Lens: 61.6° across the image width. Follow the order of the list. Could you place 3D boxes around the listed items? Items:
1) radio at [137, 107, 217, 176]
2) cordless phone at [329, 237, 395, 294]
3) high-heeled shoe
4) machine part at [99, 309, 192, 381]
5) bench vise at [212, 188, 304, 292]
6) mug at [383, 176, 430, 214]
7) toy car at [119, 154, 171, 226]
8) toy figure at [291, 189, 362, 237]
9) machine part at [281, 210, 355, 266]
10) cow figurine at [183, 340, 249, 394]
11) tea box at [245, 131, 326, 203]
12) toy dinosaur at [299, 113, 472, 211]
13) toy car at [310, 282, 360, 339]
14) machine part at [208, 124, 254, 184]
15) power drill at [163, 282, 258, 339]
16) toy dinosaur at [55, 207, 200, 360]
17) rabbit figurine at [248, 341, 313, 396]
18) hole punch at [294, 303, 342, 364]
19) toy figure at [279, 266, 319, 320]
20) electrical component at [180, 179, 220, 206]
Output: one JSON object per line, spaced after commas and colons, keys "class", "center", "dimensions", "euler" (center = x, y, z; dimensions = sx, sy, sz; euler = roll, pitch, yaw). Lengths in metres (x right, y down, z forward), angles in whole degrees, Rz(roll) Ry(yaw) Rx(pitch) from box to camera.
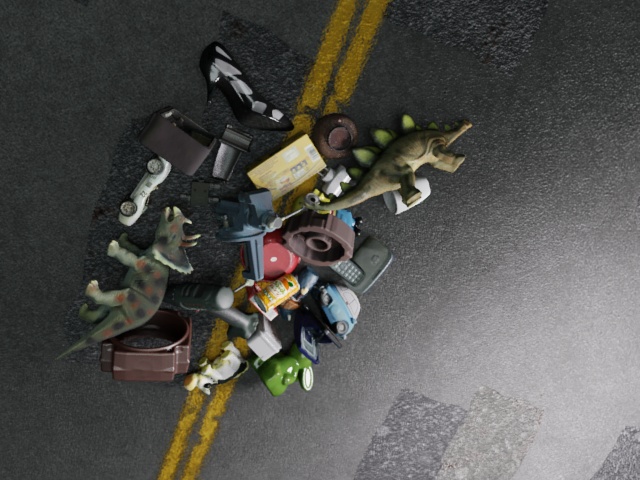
{"class": "radio", "center": [-0.298, -0.215, 1.138], "dimensions": [0.131, 0.230, 0.073], "euler": [35, 98, -16]}
{"class": "cordless phone", "center": [0.085, 0.036, 1.393], "dimensions": [0.184, 0.089, 0.146], "euler": [38, 98, -2]}
{"class": "high-heeled shoe", "center": [-0.160, -0.343, 1.223], "dimensions": [0.248, 0.086, 0.145], "euler": [15, 74, -34]}
{"class": "machine part", "center": [-0.412, 0.244, 1.287], "dimensions": [0.201, 0.201, 0.087], "euler": [6, 111, -13]}
{"class": "bench vise", "center": [-0.159, -0.003, 1.252], "dimensions": [0.129, 0.224, 0.240], "euler": [-24, 116, -52]}
{"class": "mug", "center": [0.218, -0.132, 1.360], "dimensions": [0.107, 0.081, 0.109], "euler": [-20, 100, -14]}
{"class": "toy car", "center": [-0.397, -0.123, 1.231], "dimensions": [0.056, 0.073, 0.201], "euler": [34, 100, -17]}
{"class": "toy figure", "center": [0.014, -0.054, 1.337], "dimensions": [0.180, 0.082, 0.089], "euler": [21, 136, -25]}
{"class": "machine part", "center": [-0.003, -0.004, 1.296], "dimensions": [0.179, 0.179, 0.056], "euler": [25, 58, -19]}
{"class": "cow figurine", "center": [-0.277, 0.353, 1.431], "dimensions": [0.167, 0.068, 0.098], "euler": [-36, 118, 4]}
{"class": "tea box", "center": [-0.083, -0.173, 1.282], "dimensions": [0.170, 0.068, 0.098], "euler": [-32, 112, 1]}
{"class": "toy dinosaur", "center": [0.176, -0.173, 1.277], "dimensions": [0.471, 0.105, 0.198], "euler": [-36, 78, -14]}
{"class": "toy car", "center": [0.049, 0.171, 1.418], "dimensions": [0.103, 0.109, 0.161], "euler": [-29, 104, -14]}
{"class": "machine part", "center": [-0.214, -0.195, 1.264], "dimensions": [0.084, 0.039, 0.138], "euler": [24, 101, -24]}
{"class": "power drill", "center": [-0.268, 0.168, 1.331], "dimensions": [0.207, 0.232, 0.086], "euler": [47, 52, -33]}
{"class": "toy dinosaur", "center": [-0.420, 0.113, 1.231], "dimensions": [0.192, 0.131, 0.404], "euler": [24, 79, -8]}
{"class": "rabbit figurine", "center": [-0.076, 0.339, 1.442], "dimensions": [0.170, 0.121, 0.159], "euler": [-36, 117, -14]}
{"class": "hole punch", "center": [-0.019, 0.245, 1.389], "dimensions": [0.092, 0.116, 0.142], "euler": [-41, 134, 1]}
{"class": "toy figure", "center": [-0.063, 0.140, 1.399], "dimensions": [0.058, 0.064, 0.154], "euler": [37, 102, 5]}
{"class": "electrical component", "center": [-0.287, -0.114, 1.285], "dimensions": [0.094, 0.021, 0.063], "euler": [4, 108, -12]}
